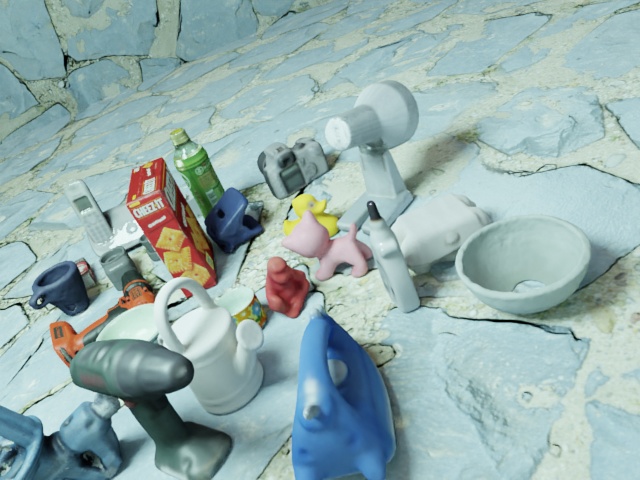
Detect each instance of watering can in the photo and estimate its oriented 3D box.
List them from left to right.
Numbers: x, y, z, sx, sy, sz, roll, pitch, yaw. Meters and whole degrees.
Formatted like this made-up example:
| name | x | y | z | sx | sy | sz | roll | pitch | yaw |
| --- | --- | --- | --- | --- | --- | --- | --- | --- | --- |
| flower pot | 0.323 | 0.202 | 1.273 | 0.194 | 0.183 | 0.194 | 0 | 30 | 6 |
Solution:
| name | x | y | z | sx | sy | sz | roll | pitch | yaw |
| --- | --- | --- | --- | --- | --- | --- | --- | --- | --- |
| watering can | -0.150 | 0.132 | 0.766 | 0.172 | 0.194 | 0.101 | -15 | 33 | 12 |

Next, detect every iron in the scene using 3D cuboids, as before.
| name | x | y | z | sx | sy | sz | roll | pitch | yaw |
| --- | --- | --- | --- | --- | --- | --- | --- | --- | --- |
| iron | 0.009 | 0.157 | 0.677 | 0.118 | 0.142 | 0.258 | -17 | 32 | 9 |

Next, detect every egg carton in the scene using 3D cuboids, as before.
| name | x | y | z | sx | sy | sz | roll | pitch | yaw |
| --- | --- | --- | --- | --- | --- | --- | --- | --- | --- |
| egg carton | 0.185 | -0.010 | 0.885 | 0.150 | 0.069 | 0.107 | -25 | 32 | -3 |

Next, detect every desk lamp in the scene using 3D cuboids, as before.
| name | x | y | z | sx | sy | sz | roll | pitch | yaw |
| --- | --- | --- | --- | --- | --- | --- | --- | --- | --- |
| desk lamp | 0.095 | -0.151 | 1.015 | 0.117 | 0.214 | 0.203 | 8 | 43 | 40 |

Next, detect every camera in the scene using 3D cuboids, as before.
| name | x | y | z | sx | sy | sz | roll | pitch | yaw |
| --- | --- | --- | --- | --- | --- | --- | --- | --- | --- |
| camera | -0.076 | -0.177 | 1.271 | 0.143 | 0.101 | 0.136 | -33 | 33 | -16 |

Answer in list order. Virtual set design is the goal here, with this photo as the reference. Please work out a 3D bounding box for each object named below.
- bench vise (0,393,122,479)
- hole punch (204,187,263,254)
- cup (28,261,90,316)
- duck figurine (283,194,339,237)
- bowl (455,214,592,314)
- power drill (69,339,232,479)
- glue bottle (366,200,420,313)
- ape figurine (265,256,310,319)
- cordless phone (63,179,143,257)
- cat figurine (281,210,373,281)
| name | x | y | z | sx | sy | sz | roll | pitch | yaw |
| --- | --- | --- | --- | --- | --- | --- | --- | --- | --- |
| bench vise | -0.370 | 0.241 | 0.719 | 0.121 | 0.220 | 0.208 | 16 | 48 | 45 |
| hole punch | -0.182 | -0.041 | 1.144 | 0.101 | 0.091 | 0.108 | -32 | 33 | -14 |
| cup | -0.503 | 0.111 | 1.117 | 0.091 | 0.095 | 0.118 | -5 | 36 | 27 |
| duck figurine | -0.024 | -0.044 | 1.052 | 0.104 | 0.086 | 0.077 | -13 | 33 | 16 |
| bowl | 0.267 | 0.043 | 0.748 | 0.167 | 0.075 | 0.167 | -16 | 32 | 11 |
| power drill | -0.193 | 0.196 | 0.684 | 0.228 | 0.209 | 0.076 | 3 | 40 | 35 |
| glue bottle | 0.095 | 0.018 | 0.800 | 0.037 | 0.173 | 0.078 | -25 | 32 | -3 |
| ape figurine | -0.058 | 0.067 | 0.903 | 0.078 | 0.092 | 0.076 | -32 | 33 | -15 |
| cordless phone | -0.465 | -0.063 | 1.268 | 0.147 | 0.185 | 0.094 | -26 | 32 | -4 |
| cat figurine | 0.009 | 0.003 | 0.930 | 0.127 | 0.118 | 0.067 | -10 | 34 | 21 |
